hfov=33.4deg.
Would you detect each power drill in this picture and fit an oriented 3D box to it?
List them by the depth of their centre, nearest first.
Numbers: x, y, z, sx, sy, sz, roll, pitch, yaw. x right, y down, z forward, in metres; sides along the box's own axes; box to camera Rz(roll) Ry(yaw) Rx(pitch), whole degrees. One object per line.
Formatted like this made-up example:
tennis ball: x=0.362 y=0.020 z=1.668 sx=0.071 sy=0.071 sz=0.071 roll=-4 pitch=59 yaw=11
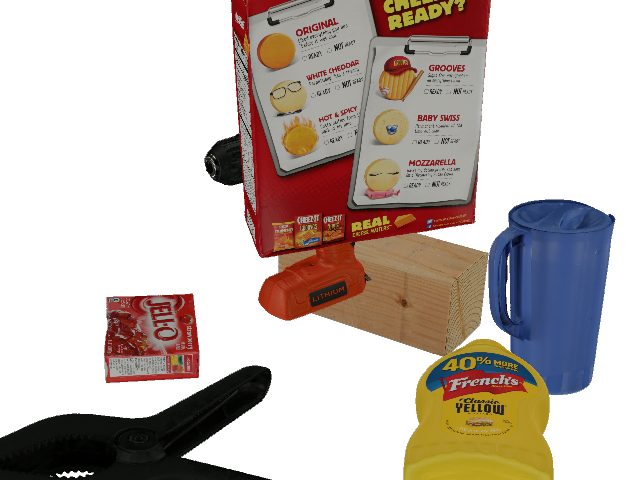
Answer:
power drill: x=-0.020 y=-0.024 z=0.971 sx=0.184 sy=0.188 sz=0.057 roll=-17 pitch=32 yaw=-31

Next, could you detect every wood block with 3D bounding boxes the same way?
wood block: x=0.064 y=0.041 z=1.146 sx=0.206 sy=0.091 sz=0.090 roll=17 pitch=29 yaw=28

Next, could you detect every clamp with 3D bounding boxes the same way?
clamp: x=-0.097 y=0.118 z=0.585 sx=0.209 sy=0.036 sz=0.165 roll=-1 pitch=21 yaw=-14

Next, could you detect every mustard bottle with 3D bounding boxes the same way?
mustard bottle: x=0.115 y=0.123 z=0.764 sx=0.096 sy=0.058 sz=0.191 roll=0 pitch=22 yaw=11

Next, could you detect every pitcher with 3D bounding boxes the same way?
pitcher: x=0.300 y=0.077 z=1.397 sx=0.149 sy=0.243 sz=0.144 roll=5 pitch=21 yaw=15

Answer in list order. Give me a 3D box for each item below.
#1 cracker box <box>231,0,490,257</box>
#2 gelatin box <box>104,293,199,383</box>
cracker box: x=0.026 y=-0.105 z=0.730 sx=0.164 sy=0.214 sz=0.072 roll=-9 pitch=32 yaw=-12
gelatin box: x=-0.136 y=0.077 z=0.861 sx=0.073 sy=0.030 sz=0.089 roll=-2 pitch=29 yaw=-8
